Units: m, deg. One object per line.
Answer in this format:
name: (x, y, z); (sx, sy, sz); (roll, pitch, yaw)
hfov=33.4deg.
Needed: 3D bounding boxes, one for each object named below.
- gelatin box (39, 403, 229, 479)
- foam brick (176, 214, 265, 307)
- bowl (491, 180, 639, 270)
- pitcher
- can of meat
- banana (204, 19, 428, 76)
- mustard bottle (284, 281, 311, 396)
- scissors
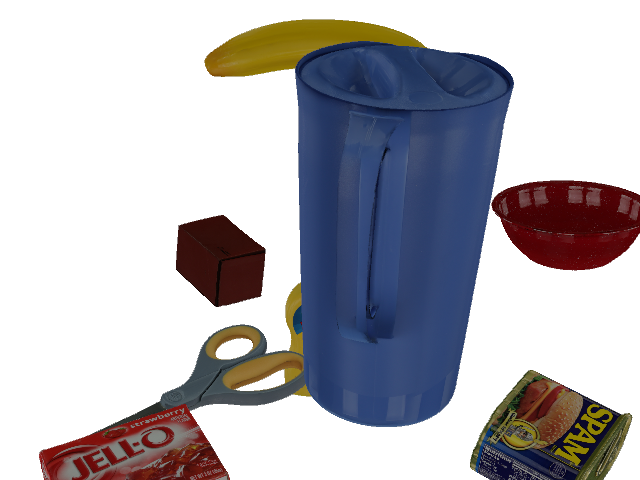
gelatin box: (-0.102, 0.131, 0.585); (0.089, 0.030, 0.073); (-15, 28, -20)
foam brick: (-0.095, 0.018, 1.008); (0.052, 0.051, 0.078); (-13, 34, -33)
bowl: (0.257, -0.012, 1.098); (0.162, 0.055, 0.162); (-2, 22, 1)
pitcher: (0.043, 0.003, 0.695); (0.149, 0.243, 0.145); (-13, 31, -27)
can of meat: (0.173, 0.152, 0.802); (0.084, 0.057, 0.101); (26, 41, 26)
banana: (0.011, -0.143, 0.832); (0.198, 0.069, 0.037); (12, -35, 10)
mustard bottle: (0.003, 0.105, 1.379); (0.096, 0.192, 0.058); (-1, 19, -5)
scissors: (-0.108, 0.108, 0.802); (0.201, 0.016, 0.096); (-11, 34, -19)
